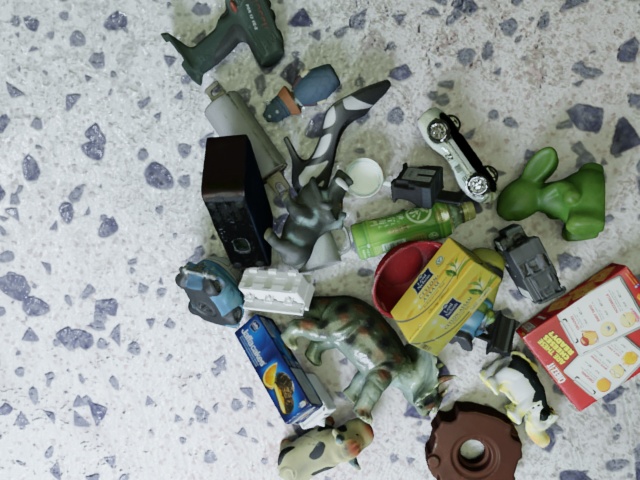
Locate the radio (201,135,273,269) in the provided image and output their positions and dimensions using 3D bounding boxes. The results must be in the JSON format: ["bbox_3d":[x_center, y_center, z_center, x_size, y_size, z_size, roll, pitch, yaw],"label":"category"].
[{"bbox_3d":[-0.135,-0.056,0.916,0.073,0.229,0.131,-5,55,6],"label":"radio"}]

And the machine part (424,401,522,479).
[{"bbox_3d":[0.282,0.388,0.991,0.179,0.056,0.179,0,93,5],"label":"machine part"}]

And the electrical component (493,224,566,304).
[{"bbox_3d":[0.358,0.037,0.935,0.058,0.115,0.134,-29,92,5],"label":"electrical component"}]

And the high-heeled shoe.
[{"bbox_3d":[0.048,-0.174,0.980,0.249,0.086,0.145,-30,98,7],"label":"high-heeled shoe"}]

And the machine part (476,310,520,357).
[{"bbox_3d":[0.288,0.157,0.979,0.139,0.039,0.084,21,76,9],"label":"machine part"}]

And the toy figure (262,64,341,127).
[{"bbox_3d":[-0.037,-0.265,0.991,0.154,0.058,0.064,-29,84,12],"label":"toy figure"}]

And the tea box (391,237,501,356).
[{"bbox_3d":[0.203,0.093,0.887,0.068,0.098,0.169,28,104,-24],"label":"tea box"}]

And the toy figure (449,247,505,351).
[{"bbox_3d":[0.272,0.098,0.936,0.082,0.089,0.180,28,65,4],"label":"toy figure"}]

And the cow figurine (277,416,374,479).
[{"bbox_3d":[0.009,0.383,0.985,0.195,0.127,0.085,-29,93,9],"label":"cow figurine"}]

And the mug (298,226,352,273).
[{"bbox_3d":[-0.002,-0.003,0.989,0.110,0.081,0.107,-19,83,15],"label":"mug"}]

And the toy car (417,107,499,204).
[{"bbox_3d":[0.249,-0.148,0.954,0.056,0.073,0.201,-36,89,37],"label":"toy car"}]

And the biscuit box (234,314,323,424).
[{"bbox_3d":[-0.078,0.232,0.981,0.063,0.059,0.203,-40,62,8],"label":"biscuit box"}]

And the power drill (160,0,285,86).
[{"bbox_3d":[-0.186,-0.401,0.995,0.207,0.086,0.232,-32,92,-1],"label":"power drill"}]

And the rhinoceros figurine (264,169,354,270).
[{"bbox_3d":[-0.014,-0.041,0.929,0.112,0.073,0.190,30,80,17],"label":"rhinoceros figurine"}]

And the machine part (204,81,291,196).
[{"bbox_3d":[-0.138,-0.185,0.996,0.079,0.079,0.243,-36,90,7],"label":"machine part"}]

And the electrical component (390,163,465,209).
[{"bbox_3d":[0.191,-0.093,0.945,0.119,0.075,0.047,14,136,30],"label":"electrical component"}]

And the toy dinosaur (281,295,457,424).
[{"bbox_3d":[0.069,0.182,0.979,0.405,0.131,0.192,44,84,7],"label":"toy dinosaur"}]

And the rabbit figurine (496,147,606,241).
[{"bbox_3d":[0.395,-0.079,0.928,0.170,0.121,0.159,2,90,21],"label":"rabbit figurine"}]

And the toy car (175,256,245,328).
[{"bbox_3d":[-0.193,0.084,0.999,0.109,0.103,0.161,9,139,25],"label":"toy car"}]

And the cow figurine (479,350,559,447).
[{"bbox_3d":[0.376,0.285,0.972,0.098,0.068,0.167,-38,90,1],"label":"cow figurine"}]
